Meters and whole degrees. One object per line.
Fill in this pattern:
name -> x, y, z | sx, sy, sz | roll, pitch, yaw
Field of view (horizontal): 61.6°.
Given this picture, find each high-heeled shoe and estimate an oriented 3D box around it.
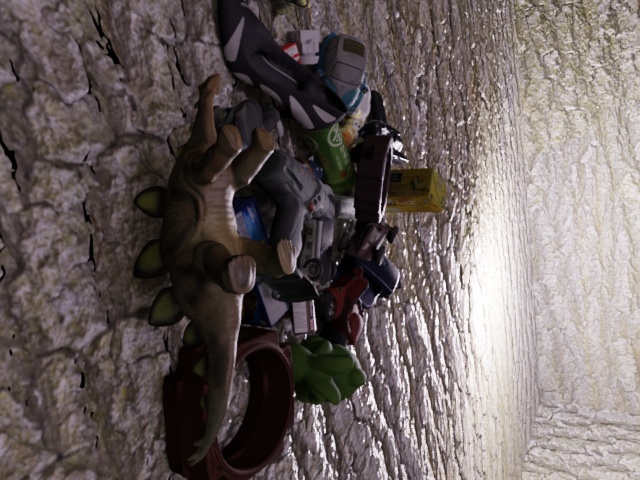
high-heeled shoe -> -0.055, -0.271, 0.812 | 0.086, 0.145, 0.248 | -63, 142, -37

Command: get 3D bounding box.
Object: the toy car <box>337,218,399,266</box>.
toy car -> 0.097, -0.007, 1.043 | 0.202, 0.089, 0.053 | -41, 152, -66

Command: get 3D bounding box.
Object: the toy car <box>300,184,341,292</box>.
toy car -> -0.002, -0.003, 0.993 | 0.073, 0.056, 0.201 | 9, 85, -65

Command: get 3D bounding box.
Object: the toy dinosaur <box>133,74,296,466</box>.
toy dinosaur -> -0.131, 0.027, 0.637 | 0.105, 0.199, 0.471 | 8, 74, -49

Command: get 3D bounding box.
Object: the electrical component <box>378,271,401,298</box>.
electrical component -> 0.125, 0.101, 1.182 | 0.119, 0.075, 0.047 | -29, 114, -59

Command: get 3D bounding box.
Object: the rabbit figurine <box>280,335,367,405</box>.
rabbit figurine -> -0.014, 0.227, 0.913 | 0.170, 0.159, 0.121 | 24, 80, -40

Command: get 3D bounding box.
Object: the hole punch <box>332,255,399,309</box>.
hole punch -> 0.103, 0.059, 1.087 | 0.142, 0.092, 0.116 | 39, 51, -3

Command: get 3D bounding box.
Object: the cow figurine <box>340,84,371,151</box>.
cow figurine -> 0.062, -0.242, 1.083 | 0.098, 0.068, 0.167 | 36, 61, -60

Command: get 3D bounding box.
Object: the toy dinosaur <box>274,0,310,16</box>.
toy dinosaur -> -0.058, -0.510, 0.839 | 0.192, 0.131, 0.405 | 32, 58, -55

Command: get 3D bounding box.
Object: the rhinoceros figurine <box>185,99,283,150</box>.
rhinoceros figurine -> -0.118, -0.140, 0.782 | 0.190, 0.073, 0.112 | -60, 137, -38

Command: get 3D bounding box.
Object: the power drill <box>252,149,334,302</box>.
power drill -> -0.033, -0.014, 0.808 | 0.231, 0.086, 0.207 | 48, 46, -55

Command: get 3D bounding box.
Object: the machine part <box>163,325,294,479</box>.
machine part -> -0.122, 0.236, 0.776 | 0.201, 0.087, 0.201 | -11, 102, -58

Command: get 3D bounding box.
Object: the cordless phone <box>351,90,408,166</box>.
cordless phone -> 0.121, -0.252, 1.183 | 0.146, 0.089, 0.184 | 4, 76, -56

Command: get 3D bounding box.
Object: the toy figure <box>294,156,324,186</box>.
toy figure -> -0.045, -0.117, 0.918 | 0.154, 0.058, 0.064 | -5, 101, -63

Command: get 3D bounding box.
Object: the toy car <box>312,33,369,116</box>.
toy car -> 0.046, -0.318, 0.985 | 0.109, 0.103, 0.161 | 16, 70, -18

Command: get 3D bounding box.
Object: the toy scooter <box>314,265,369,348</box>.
toy scooter -> 0.049, 0.125, 1.023 | 0.135, 0.075, 0.183 | -53, 148, -25

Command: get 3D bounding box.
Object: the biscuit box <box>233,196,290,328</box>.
biscuit box -> -0.109, 0.034, 0.811 | 0.059, 0.063, 0.202 | -45, 127, -47

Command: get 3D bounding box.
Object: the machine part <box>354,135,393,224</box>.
machine part -> 0.104, -0.120, 1.047 | 0.179, 0.056, 0.179 | 8, 90, -80

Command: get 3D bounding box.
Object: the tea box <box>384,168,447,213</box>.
tea box -> 0.178, -0.106, 1.172 | 0.098, 0.170, 0.068 | 32, 63, -56
